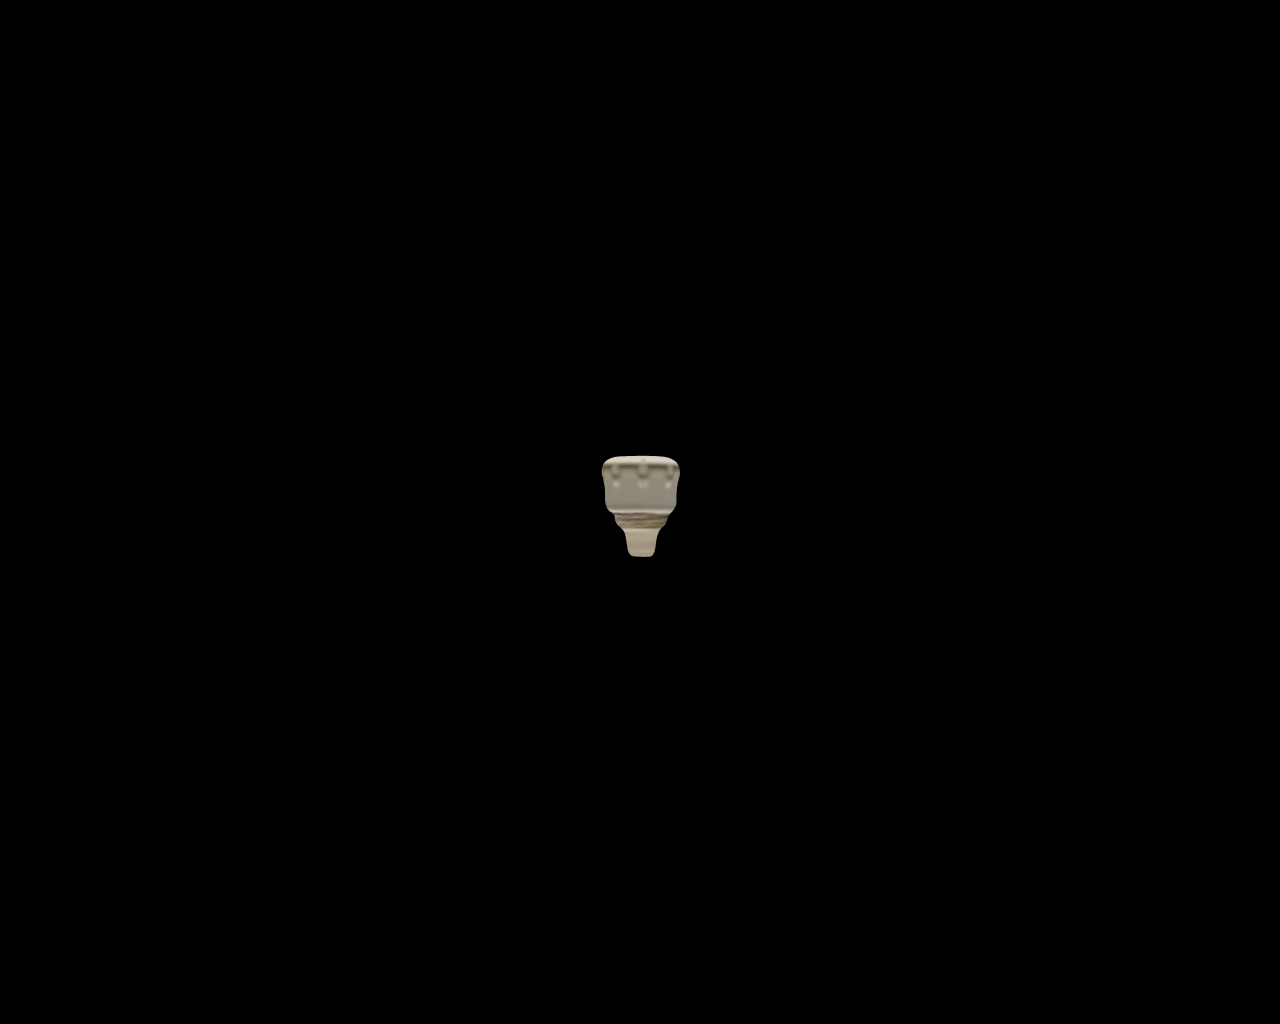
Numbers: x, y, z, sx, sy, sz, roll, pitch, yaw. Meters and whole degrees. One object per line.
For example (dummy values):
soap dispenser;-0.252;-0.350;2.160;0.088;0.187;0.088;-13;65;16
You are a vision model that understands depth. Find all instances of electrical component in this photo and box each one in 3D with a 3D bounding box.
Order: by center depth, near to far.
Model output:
electrical component;0.001;-0.003;0.650;0.048;0.062;0.048;0;0;0
